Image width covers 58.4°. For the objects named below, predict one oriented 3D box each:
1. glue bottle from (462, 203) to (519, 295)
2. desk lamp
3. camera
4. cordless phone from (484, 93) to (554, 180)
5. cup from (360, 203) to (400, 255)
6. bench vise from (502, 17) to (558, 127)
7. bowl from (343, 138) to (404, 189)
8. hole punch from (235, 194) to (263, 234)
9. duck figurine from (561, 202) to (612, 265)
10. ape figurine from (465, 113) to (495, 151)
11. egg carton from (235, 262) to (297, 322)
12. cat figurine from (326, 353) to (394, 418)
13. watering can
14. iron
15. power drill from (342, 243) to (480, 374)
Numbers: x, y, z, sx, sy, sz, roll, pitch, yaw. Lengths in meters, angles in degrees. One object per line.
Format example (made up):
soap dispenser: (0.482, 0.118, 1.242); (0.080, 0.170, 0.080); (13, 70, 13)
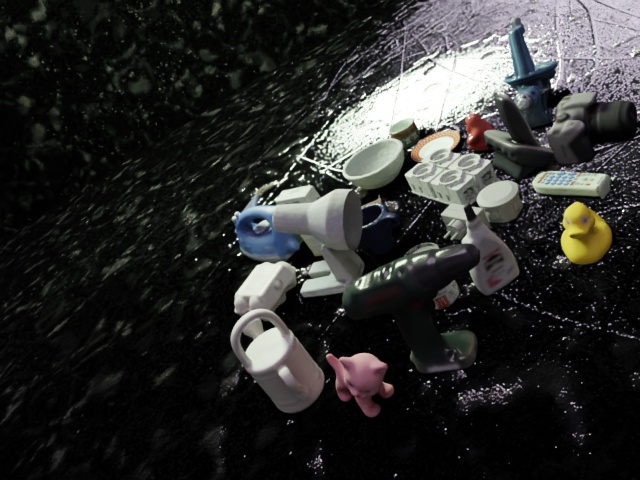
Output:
glue bottle: (0.268, 0.009, 0.941); (0.078, 0.173, 0.037); (-35, 29, -5)
desk lamp: (0.011, 0.004, 1.156); (0.202, 0.214, 0.118); (-13, 35, 31)
camera: (0.535, -0.232, 1.126); (0.136, 0.101, 0.143); (2, 44, 45)
cordless phone: (0.389, -0.232, 1.179); (0.094, 0.185, 0.147); (-34, 29, -3)
cup: (0.128, -0.018, 1.199); (0.117, 0.095, 0.092); (-5, 39, 40)
bench vise: (0.473, -0.379, 1.285); (0.121, 0.220, 0.207); (-21, 31, 20)
bowl: (0.146, -0.180, 1.449); (0.167, 0.075, 0.167); (-24, 30, 15)
hole punch: (-0.190, -0.058, 1.571); (0.101, 0.091, 0.108); (-23, 30, 16)
duck figurine: (0.425, -0.023, 0.930); (0.077, 0.086, 0.105); (-7, 38, 37)
ape figurine: (0.367, -0.256, 1.333); (0.078, 0.092, 0.076); (-42, 30, -16)
egg carton: (-0.119, 0.112, 1.266); (0.107, 0.069, 0.150); (-4, 40, 40)
cat figurine: (0.058, 0.211, 0.895); (0.067, 0.118, 0.127); (-46, 32, -23)
watering can: (-0.084, 0.195, 0.977); (0.172, 0.194, 0.101); (5, 46, 48)
iron: (-0.146, -0.030, 1.433); (0.257, 0.142, 0.119); (-4, 40, 40)
power drill: (0.159, 0.105, 0.865); (0.229, 0.209, 0.075); (-15, 34, 28)
